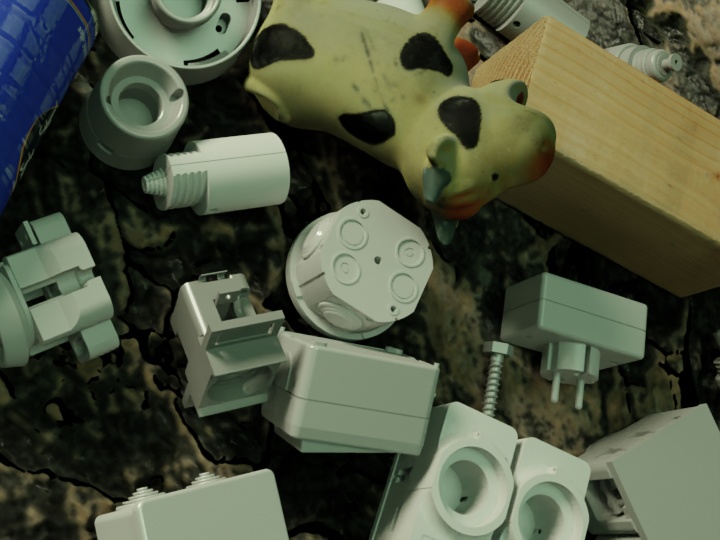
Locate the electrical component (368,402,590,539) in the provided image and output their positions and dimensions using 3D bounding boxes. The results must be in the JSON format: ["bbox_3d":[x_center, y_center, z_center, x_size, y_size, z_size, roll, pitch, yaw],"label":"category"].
[{"bbox_3d":[0.060,0.183,0.623,0.105,0.060,0.186,26,67,-17],"label":"electrical component"}]

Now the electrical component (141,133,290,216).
[{"bbox_3d":[-0.086,-0.054,0.625,0.081,0.043,0.043,-10,81,-27],"label":"electrical component"}]

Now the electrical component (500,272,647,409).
[{"bbox_3d":[0.138,0.052,0.702,0.083,0.047,0.075,17,69,-21],"label":"electrical component"}]

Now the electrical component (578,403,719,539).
[{"bbox_3d":[0.205,0.175,0.693,0.089,0.062,0.150,-23,87,-28],"label":"electrical component"}]

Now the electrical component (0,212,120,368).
[{"bbox_3d":[-0.169,0.016,0.559,0.057,0.058,0.078,-24,88,-31],"label":"electrical component"}]

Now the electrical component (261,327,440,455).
[{"bbox_3d":[-0.001,0.074,0.616,0.096,0.062,0.061,12,90,-22],"label":"electrical component"}]

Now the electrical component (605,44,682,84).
[{"bbox_3d":[0.194,-0.141,0.766,0.040,0.078,0.040,0,89,-34],"label":"electrical component"}]

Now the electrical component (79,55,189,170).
[{"bbox_3d":[-0.128,-0.090,0.612,0.055,0.047,0.055,7,74,-24],"label":"electrical component"}]

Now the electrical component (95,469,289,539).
[{"bbox_3d":[-0.083,0.157,0.555,0.100,0.048,0.099,-4,77,-46],"label":"electrical component"}]

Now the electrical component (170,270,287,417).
[{"bbox_3d":[-0.075,0.039,0.592,0.042,0.081,0.063,-9,58,-27],"label":"electrical component"}]

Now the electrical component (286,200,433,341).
[{"bbox_3d":[0.000,0.000,0.647,0.080,0.051,0.080,7,74,-24],"label":"electrical component"}]

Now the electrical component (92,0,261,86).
[{"bbox_3d":[-0.108,-0.161,0.644,0.099,0.064,0.099,0,89,-20],"label":"electrical component"}]

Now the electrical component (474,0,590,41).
[{"bbox_3d":[0.116,-0.180,0.754,0.081,0.043,0.043,32,65,-15],"label":"electrical component"}]

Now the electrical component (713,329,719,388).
[{"bbox_3d":[0.273,0.069,0.764,0.043,0.043,0.062,-23,86,-28],"label":"electrical component"}]

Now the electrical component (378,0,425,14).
[{"bbox_3d":[0.032,-0.150,0.709,0.044,0.044,0.065,-14,78,-28],"label":"electrical component"}]
